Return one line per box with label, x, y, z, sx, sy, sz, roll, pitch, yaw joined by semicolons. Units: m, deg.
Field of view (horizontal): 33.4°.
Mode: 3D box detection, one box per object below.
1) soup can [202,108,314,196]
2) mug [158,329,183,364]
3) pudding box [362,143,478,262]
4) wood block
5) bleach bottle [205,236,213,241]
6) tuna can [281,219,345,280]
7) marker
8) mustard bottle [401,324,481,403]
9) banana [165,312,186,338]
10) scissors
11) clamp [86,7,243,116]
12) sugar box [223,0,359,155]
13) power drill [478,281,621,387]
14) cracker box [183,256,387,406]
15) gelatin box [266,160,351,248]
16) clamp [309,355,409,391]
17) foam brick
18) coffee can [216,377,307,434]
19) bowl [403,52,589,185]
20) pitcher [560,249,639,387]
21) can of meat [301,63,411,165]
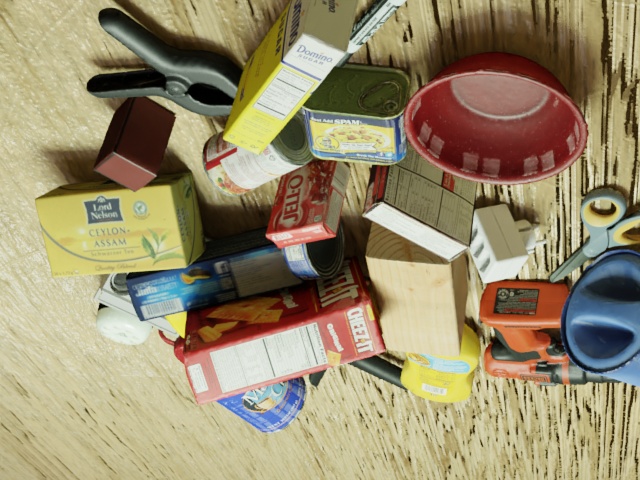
soup can;-0.060;-0.091;1.064;0.068;0.068;0.102;35;142;-31
mug;-0.161;0.124;1.437;0.117;0.081;0.093;13;149;1
pudding box;0.101;-0.043;1.056;0.113;0.090;0.039;26;146;-21
wood block;0.112;0.041;1.189;0.090;0.090;0.206;5;148;14
bleach bottle;-0.180;0.017;1.292;0.250;0.068;0.103;29;143;-19
tuna can;-0.008;0.001;1.175;0.034;0.086;0.086;-6;144;31
marker;0.041;-0.184;0.918;0.020;0.020;0.121;25;147;-18
mustard bottle;0.157;0.145;1.371;0.096;0.058;0.192;14;150;10
banana;-0.134;0.116;1.347;0.197;0.037;0.070;30;134;-32
scissors;0.278;-0.004;1.125;0.096;0.016;0.202;33;149;-18
clamp;-0.138;-0.162;1.006;0.171;0.039;0.120;9;155;-4
sugar box;-0.026;-0.156;0.920;0.048;0.093;0.176;21;148;-15
power drill;0.276;0.120;1.285;0.185;0.057;0.187;0;147;22
cracker box;-0.044;0.096;1.202;0.213;0.164;0.072;-17;107;1
gelatin box;-0.013;-0.039;1.107;0.073;0.089;0.030;-10;142;34
clamp;0.014;0.152;1.460;0.165;0.036;0.209;-8;142;34
foam brick;-0.189;-0.099;1.090;0.051;0.078;0.053;28;148;-24
coffee can;-0.100;0.201;1.519;0.103;0.102;0.140;-12;141;36
bowl;0.157;-0.116;0.948;0.162;0.055;0.162;10;149;6
pitcher;0.390;0.114;1.136;0.242;0.149;0.145;21;154;-28
can of meat;0.034;-0.116;0.997;0.102;0.057;0.084;7;151;11
